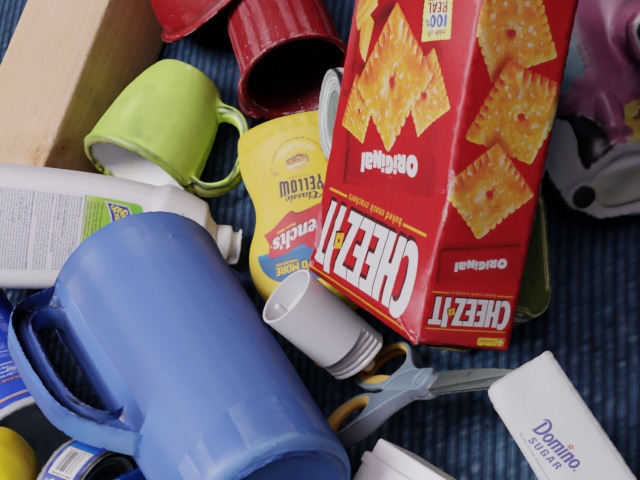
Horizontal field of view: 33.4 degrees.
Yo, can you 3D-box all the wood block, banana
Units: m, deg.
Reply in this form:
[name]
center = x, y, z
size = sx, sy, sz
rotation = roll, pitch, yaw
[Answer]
[wood block]
center = -0.212, -0.131, 0.913
size = 0.091, 0.090, 0.206
rotation = 10, 74, 27
[banana]
center = -0.234, 0.201, 0.769
size = 0.069, 0.198, 0.037
rotation = 16, 30, 6

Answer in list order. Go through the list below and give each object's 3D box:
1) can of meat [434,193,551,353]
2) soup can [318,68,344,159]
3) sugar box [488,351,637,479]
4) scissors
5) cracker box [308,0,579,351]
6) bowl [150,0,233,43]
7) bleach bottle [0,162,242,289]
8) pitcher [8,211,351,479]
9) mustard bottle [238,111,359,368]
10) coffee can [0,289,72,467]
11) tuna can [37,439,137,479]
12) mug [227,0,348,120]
[can of meat]
center = 0.105, 0.015, 0.709
size = 0.084, 0.057, 0.102
rotation = -33, 50, 54
[soup can]
center = 0.056, -0.089, 0.764
size = 0.102, 0.069, 0.068
rotation = -1, 64, -14
[sugar box]
center = 0.146, 0.132, 0.595
size = 0.048, 0.176, 0.093
rotation = -34, 60, 7
[scissors]
center = 0.052, 0.103, 0.660
size = 0.016, 0.202, 0.096
rotation = 44, 82, -12
[cracker box]
center = 0.065, -0.060, 0.647
size = 0.164, 0.072, 0.214
rotation = -147, 65, -64
[bowl]
center = -0.091, -0.240, 0.880
size = 0.162, 0.055, 0.162
rotation = -37, 26, 21
[bleach bottle]
center = -0.186, -0.001, 0.814
size = 0.250, 0.068, 0.102
rotation = 7, 99, -8
[pitcher]
center = -0.090, 0.096, 0.698
size = 0.149, 0.145, 0.243
rotation = -40, 43, -1
[mustard bottle]
center = -0.005, 0.001, 0.785
size = 0.096, 0.058, 0.191
rotation = -10, 65, 7
[coffee can]
center = -0.259, 0.112, 0.824
size = 0.103, 0.102, 0.140
rotation = -44, 59, 1
[tuna can]
center = -0.167, 0.186, 0.762
size = 0.034, 0.086, 0.086
rotation = 13, 74, 26
[mug]
center = -0.033, -0.148, 0.851
size = 0.117, 0.093, 0.081
rotation = -52, 44, 40
